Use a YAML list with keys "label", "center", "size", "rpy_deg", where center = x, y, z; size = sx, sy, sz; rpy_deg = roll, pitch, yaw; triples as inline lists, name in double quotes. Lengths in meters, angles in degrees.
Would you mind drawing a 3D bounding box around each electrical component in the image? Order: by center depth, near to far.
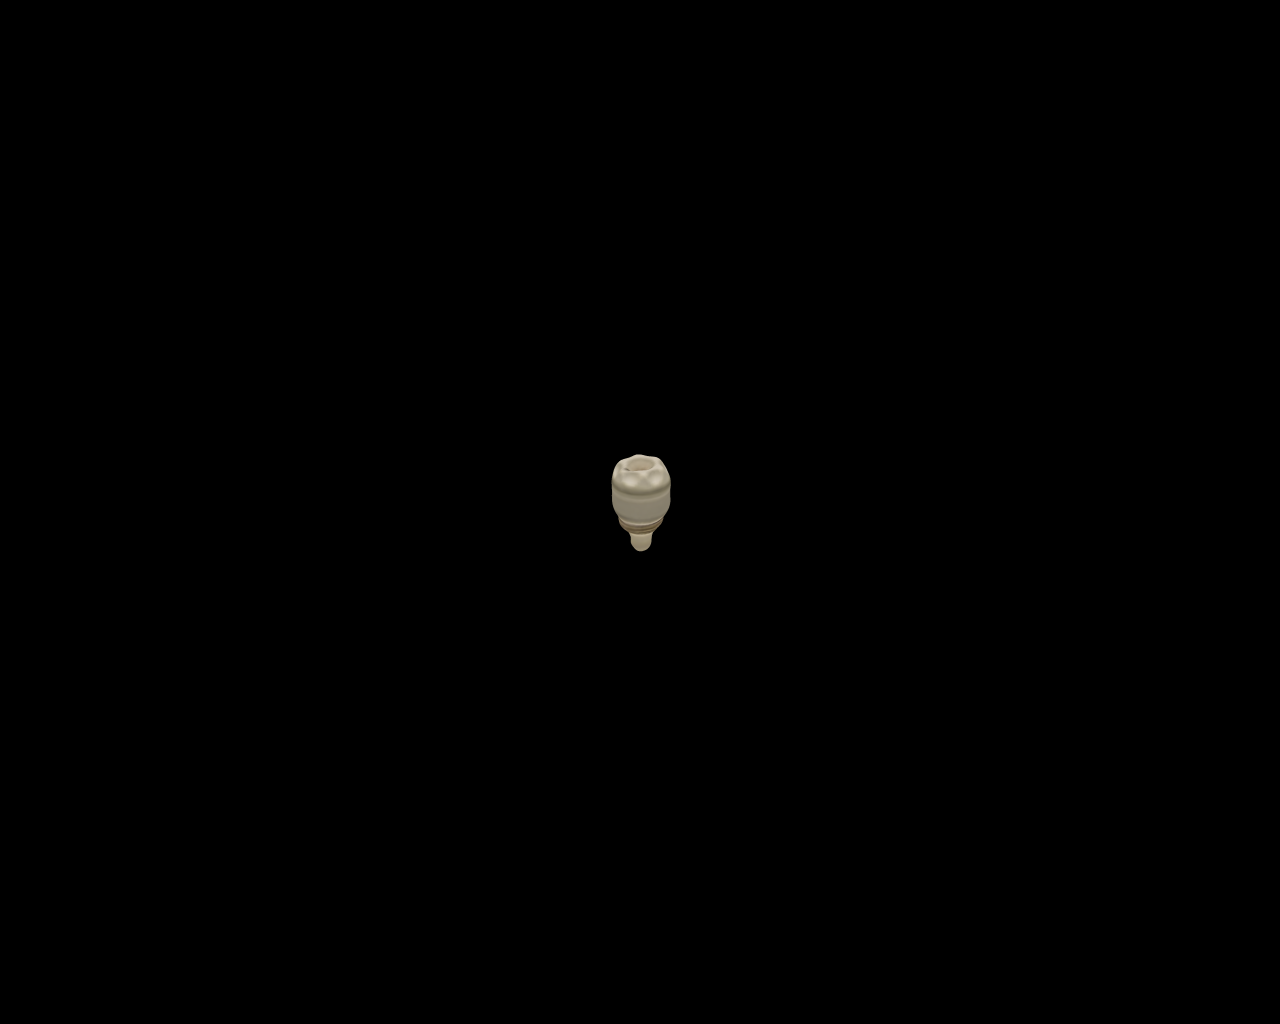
- label: "electrical component"
  center: [0.001, -0.003, 0.650]
  size: [0.035, 0.061, 0.035]
  rpy_deg: [0, 30, 0]
